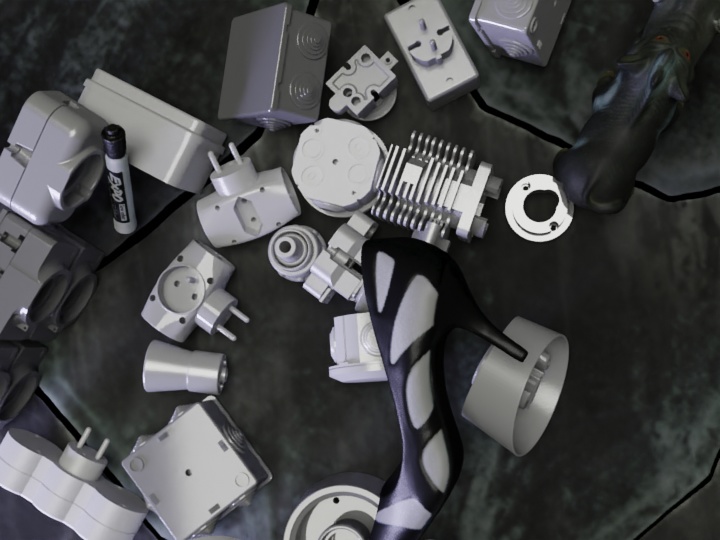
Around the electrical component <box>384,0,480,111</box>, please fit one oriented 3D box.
[{"bbox_3d":[0.057,-0.183,0.872,0.047,0.076,0.083,-27,82,6],"label":"electrical component"}]

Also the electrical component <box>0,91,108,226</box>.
[{"bbox_3d":[-0.242,-0.086,0.849,0.059,0.054,0.095,32,106,9],"label":"electrical component"}]

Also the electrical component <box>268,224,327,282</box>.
[{"bbox_3d":[-0.055,-0.016,0.883,0.048,0.062,0.048,-1,85,8],"label":"electrical component"}]

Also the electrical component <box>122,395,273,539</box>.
[{"bbox_3d":[-0.135,0.165,0.889,0.100,0.048,0.099,-38,82,3],"label":"electrical component"}]

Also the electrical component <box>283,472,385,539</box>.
[{"bbox_3d":[-0.010,0.219,0.860,0.108,0.060,0.108,-1,86,8],"label":"electrical component"}]

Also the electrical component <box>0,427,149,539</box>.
[{"bbox_3d":[-0.237,0.169,0.901,0.138,0.052,0.073,29,90,10],"label":"electrical component"}]

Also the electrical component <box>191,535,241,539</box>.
[{"bbox_3d":[-0.113,0.264,0.862,0.099,0.064,0.099,-6,109,-17],"label":"electrical component"}]

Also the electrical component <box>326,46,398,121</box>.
[{"bbox_3d":[0.005,-0.150,0.887,0.066,0.055,0.048,-44,81,3],"label":"electrical component"}]

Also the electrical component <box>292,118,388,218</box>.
[{"bbox_3d":[-0.016,-0.085,0.888,0.080,0.051,0.080,-1,86,8],"label":"electrical component"}]

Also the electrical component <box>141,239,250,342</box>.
[{"bbox_3d":[-0.130,0.028,0.900,0.079,0.044,0.077,36,91,9],"label":"electrical component"}]

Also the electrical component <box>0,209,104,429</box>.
[{"bbox_3d":[-0.295,0.050,0.892,0.060,0.105,0.186,31,91,9],"label":"electrical component"}]

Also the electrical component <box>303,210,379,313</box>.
[{"bbox_3d":[0.000,0.000,0.877,0.057,0.058,0.078,36,93,12],"label":"electrical component"}]

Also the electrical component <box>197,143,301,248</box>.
[{"bbox_3d":[-0.100,-0.067,0.894,0.077,0.043,0.079,-21,114,6],"label":"electrical component"}]

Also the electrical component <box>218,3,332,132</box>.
[{"bbox_3d":[-0.069,-0.164,0.882,0.048,0.100,0.099,10,86,-36],"label":"electrical component"}]

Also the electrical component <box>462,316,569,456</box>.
[{"bbox_3d":[0.124,0.088,0.834,0.064,0.099,0.099,29,91,16],"label":"electrical component"}]

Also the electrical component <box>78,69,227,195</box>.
[{"bbox_3d":[-0.177,-0.115,0.901,0.113,0.078,0.057,28,93,9],"label":"electrical component"}]

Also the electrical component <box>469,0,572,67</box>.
[{"bbox_3d":[0.134,-0.217,0.853,0.048,0.100,0.099,21,89,22],"label":"electrical component"}]

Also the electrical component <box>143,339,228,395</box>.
[{"bbox_3d":[-0.144,0.084,0.901,0.065,0.044,0.044,7,87,4],"label":"electrical component"}]

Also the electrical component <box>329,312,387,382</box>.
[{"bbox_3d":[0.014,0.062,0.859,0.080,0.080,0.051,-5,81,8],"label":"electrical component"}]
